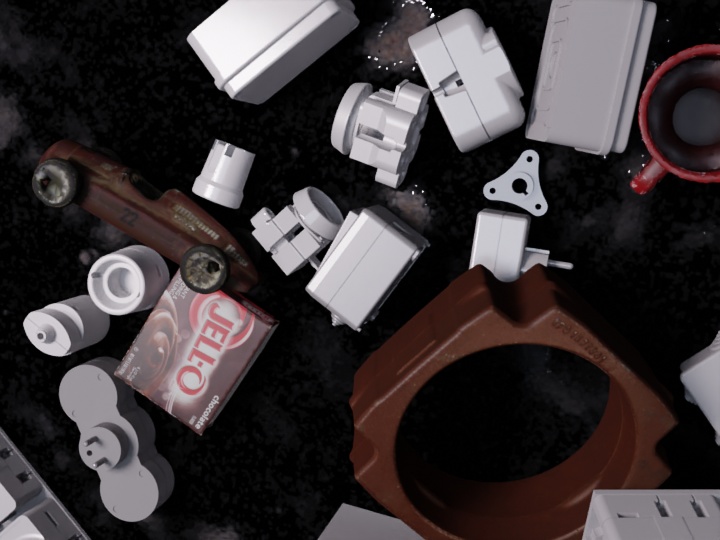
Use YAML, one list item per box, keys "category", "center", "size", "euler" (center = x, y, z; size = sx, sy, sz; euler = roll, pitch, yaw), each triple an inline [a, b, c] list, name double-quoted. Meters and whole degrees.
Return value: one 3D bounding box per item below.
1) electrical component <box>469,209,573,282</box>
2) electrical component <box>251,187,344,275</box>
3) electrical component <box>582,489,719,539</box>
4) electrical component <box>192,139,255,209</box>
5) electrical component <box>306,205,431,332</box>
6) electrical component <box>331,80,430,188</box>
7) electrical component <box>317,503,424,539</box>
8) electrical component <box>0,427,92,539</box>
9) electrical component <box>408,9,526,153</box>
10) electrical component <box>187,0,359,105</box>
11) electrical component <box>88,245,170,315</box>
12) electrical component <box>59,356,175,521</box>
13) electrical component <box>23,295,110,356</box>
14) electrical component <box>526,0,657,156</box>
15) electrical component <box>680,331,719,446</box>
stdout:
- category: "electrical component"
  center: [0.123, 0.001, 0.819]
  size: [0.076, 0.047, 0.083]
  euler: [9, 98, 10]
- category: "electrical component"
  center: [-0.046, -0.033, 0.852]
  size: [0.055, 0.048, 0.066]
  euler: [-41, 87, 21]
- category: "electrical component"
  center: [0.255, 0.217, 0.765]
  size: [0.186, 0.060, 0.105]
  euler: [1, 119, -6]
- category: "electrical component"
  center: [-0.108, -0.077, 0.863]
  size: [0.040, 0.040, 0.046]
  euler: [23, 95, 8]
- category: "electrical component"
  center: [0.000, 0.000, 0.837]
  size: [0.061, 0.062, 0.096]
  euler: [38, 102, 5]
- category: "electrical component"
  center: [0.014, -0.109, 0.823]
  size: [0.057, 0.058, 0.078]
  euler: [22, 118, 11]
- category: "electrical component"
  center: [0.006, 0.241, 0.819]
  size: [0.089, 0.150, 0.061]
  euler: [14, 98, 10]
- category: "electrical component"
  center: [-0.318, 0.230, 0.931]
  size: [0.105, 0.060, 0.186]
  euler: [-40, 87, 13]
- category: "electrical component"
  center: [0.084, -0.143, 0.807]
  size: [0.059, 0.054, 0.095]
  euler: [-25, 91, 13]
- category: "electrical component"
  center: [-0.064, -0.183, 0.821]
  size: [0.113, 0.078, 0.057]
  euler: [-37, 85, 13]
- category: "electrical component"
  center: [-0.191, 0.009, 0.886]
  size: [0.055, 0.047, 0.055]
  euler: [1, 97, 12]
- category: "electrical component"
  center: [-0.208, 0.143, 0.891]
  size: [0.052, 0.074, 0.138]
  euler: [-22, 92, 13]
- category: "electrical component"
  center: [-0.243, 0.047, 0.884]
  size: [0.043, 0.081, 0.043]
  euler: [1, 97, 12]
- category: "electrical component"
  center: [0.165, -0.143, 0.775]
  size: [0.057, 0.078, 0.113]
  euler: [10, 99, -6]
- category: "electrical component"
  center: [0.296, 0.086, 0.793]
  size: [0.100, 0.048, 0.099]
  euler: [-35, 89, 13]
